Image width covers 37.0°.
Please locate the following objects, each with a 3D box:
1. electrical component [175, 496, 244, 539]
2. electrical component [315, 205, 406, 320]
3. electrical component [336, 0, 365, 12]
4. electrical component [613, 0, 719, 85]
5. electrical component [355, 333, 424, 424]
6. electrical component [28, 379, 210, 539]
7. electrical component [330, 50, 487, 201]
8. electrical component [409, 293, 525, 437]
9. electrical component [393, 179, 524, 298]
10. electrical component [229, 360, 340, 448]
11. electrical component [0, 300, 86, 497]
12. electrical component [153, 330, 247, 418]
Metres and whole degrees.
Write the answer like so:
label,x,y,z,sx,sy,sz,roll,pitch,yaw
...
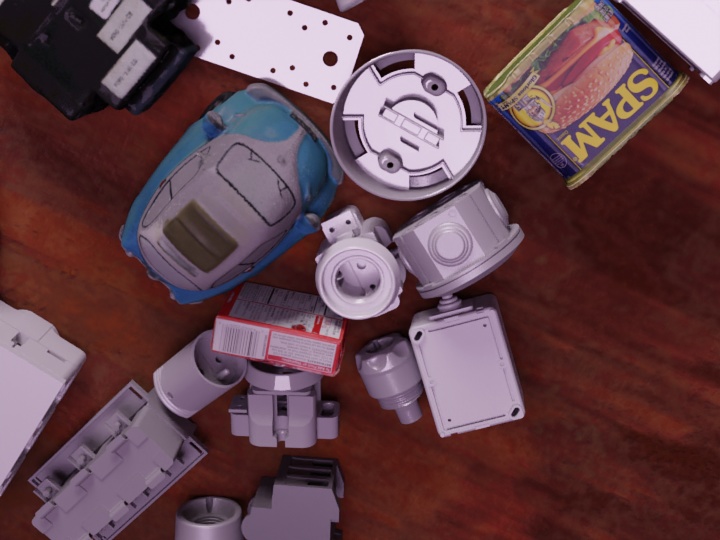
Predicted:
label,x,y,z,sx,sy,sz,roll,pitch,yaw
electrical component,-0.115,0.205,0.821,0.055,0.055,0.047,2,105,4
electrical component,0.000,0.000,0.740,0.058,0.057,0.078,-24,105,12
electrical component,-0.010,-0.203,0.681,0.044,0.044,0.065,-29,99,13
electrical component,0.210,-0.163,0.664,0.096,0.061,0.061,39,108,-8
electrical component,0.026,0.080,0.772,0.043,0.043,0.062,-20,107,11
electrical component,-0.185,0.152,0.803,0.121,0.063,0.079,-42,100,16
electrical component,0.033,-0.096,0.701,0.099,0.064,0.099,1,108,4
electrical component,0.074,0.058,0.755,0.062,0.061,0.096,-15,99,9
electrical component,0.064,-0.020,0.716,0.080,0.080,0.051,-31,98,14
electrical component,-0.054,0.089,0.775,0.078,0.058,0.057,1,111,4
electrical component,-0.281,0.104,0.796,0.089,0.061,0.150,33,108,-6
electrical component,-0.120,0.078,0.777,0.043,0.043,0.081,43,137,-10
